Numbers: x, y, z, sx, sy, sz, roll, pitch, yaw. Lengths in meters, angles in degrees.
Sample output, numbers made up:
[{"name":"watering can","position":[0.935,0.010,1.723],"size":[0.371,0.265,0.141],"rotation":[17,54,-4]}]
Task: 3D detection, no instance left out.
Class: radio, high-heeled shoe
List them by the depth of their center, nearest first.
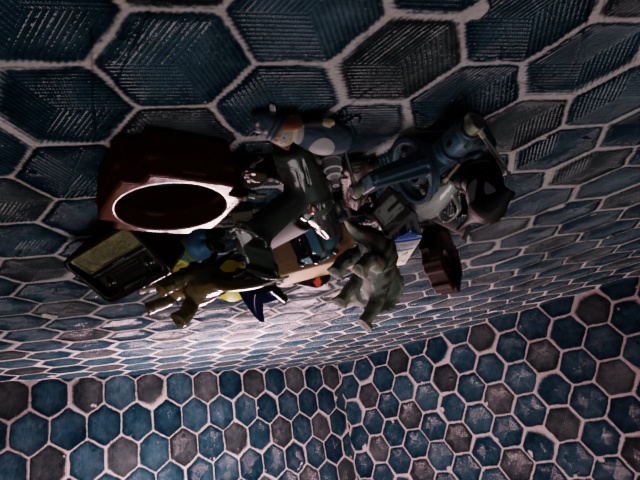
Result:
[{"name":"high-heeled shoe","position":[0.298,-0.109,0.919],"size":[0.086,0.249,0.145],"rotation":[32,143,-2]},{"name":"radio","position":[-0.380,0.034,1.050],"size":[0.230,0.073,0.131],"rotation":[-23,117,35]}]

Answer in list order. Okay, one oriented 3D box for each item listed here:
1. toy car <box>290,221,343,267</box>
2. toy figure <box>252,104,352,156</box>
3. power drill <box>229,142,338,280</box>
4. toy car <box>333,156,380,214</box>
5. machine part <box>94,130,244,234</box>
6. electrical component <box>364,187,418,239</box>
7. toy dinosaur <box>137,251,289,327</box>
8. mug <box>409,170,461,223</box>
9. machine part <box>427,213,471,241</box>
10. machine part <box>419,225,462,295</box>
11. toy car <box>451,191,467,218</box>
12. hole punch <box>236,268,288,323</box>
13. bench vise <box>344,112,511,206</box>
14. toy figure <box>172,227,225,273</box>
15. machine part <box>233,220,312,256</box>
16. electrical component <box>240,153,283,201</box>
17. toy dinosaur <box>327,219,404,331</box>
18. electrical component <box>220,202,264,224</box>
[{"name":"toy car","position":[-0.002,-0.004,1.179],"size":[0.103,0.109,0.161],"rotation":[-21,174,-21]},{"name":"toy figure","position":[-0.027,-0.161,0.801],"size":[0.154,0.058,0.064],"rotation":[3,118,-29]},{"name":"power drill","position":[-0.047,-0.031,0.891],"size":[0.086,0.207,0.231],"rotation":[19,143,35]},{"name":"toy car","position":[0.068,-0.097,1.026],"size":[0.089,0.053,0.202],"rotation":[-12,159,-3]},{"name":"machine part","position":[-0.240,-0.087,0.857],"size":[0.201,0.087,0.201],"rotation":[4,154,-35]},{"name":"electrical component","position":[0.151,-0.067,1.044],"size":[0.119,0.075,0.047],"rotation":[-47,161,12]},{"name":"toy dinosaur","position":[-0.263,0.095,1.186],"size":[0.472,0.105,0.198],"rotation":[5,-150,46]},{"name":"mug","position":[0.232,-0.092,1.043],"size":[0.081,0.109,0.107],"rotation":[-23,162,-33]},{"name":"machine part","position":[0.269,-0.045,1.183],"size":[0.039,0.139,0.084],"rotation":[-56,149,-3]},{"name":"machine part","position":[0.306,0.051,1.364],"size":[0.056,0.179,0.179],"rotation":[-17,159,28]},{"name":"toy car","position":[0.314,-0.101,1.123],"size":[0.074,0.056,0.201],"rotation":[-14,157,7]},{"name":"hole punch","position":[-0.156,0.123,1.294],"size":[0.092,0.142,0.115],"rotation":[-41,137,-1]},{"name":"bench vise","position":[0.162,-0.122,0.877],"size":[0.241,0.128,0.224],"rotation":[-20,180,-21]},{"name":"toy figure","position":[-0.285,0.009,1.106],"size":[0.180,0.082,0.089],"rotation":[-11,142,27]},{"name":"machine part","position":[-0.098,-0.023,1.108],"size":[0.243,0.079,0.079],"rotation":[-25,155,38]},{"name":"electrical component","position":[-0.110,-0.107,0.921],"size":[0.102,0.045,0.078],"rotation":[-24,157,34]},{"name":"toy dinosaur","position":[0.116,0.055,1.186],"size":[0.131,0.192,0.404],"rotation":[27,144,21]},{"name":"electrical component","position":[-0.157,-0.053,1.080],"size":[0.094,0.021,0.063],"rotation":[-8,160,-8]}]
